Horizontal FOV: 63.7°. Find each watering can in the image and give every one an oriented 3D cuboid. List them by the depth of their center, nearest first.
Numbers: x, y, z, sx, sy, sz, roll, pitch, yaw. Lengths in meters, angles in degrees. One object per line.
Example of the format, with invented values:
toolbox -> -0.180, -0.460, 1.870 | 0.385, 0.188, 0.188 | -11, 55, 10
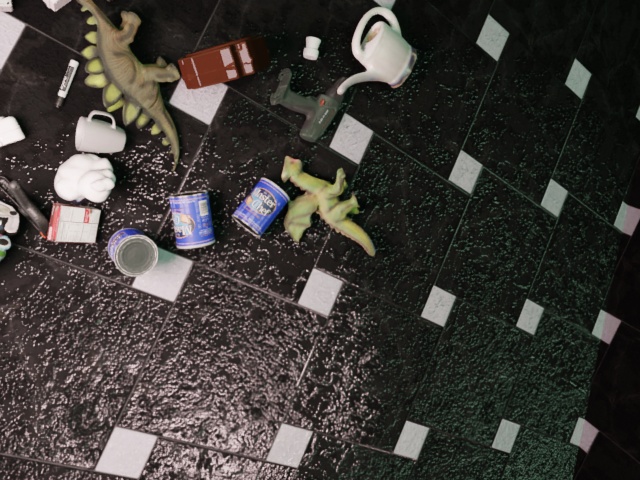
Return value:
watering can -> 0.180, -0.550, 1.594 | 0.222, 0.104, 0.352 | 29, 74, -28

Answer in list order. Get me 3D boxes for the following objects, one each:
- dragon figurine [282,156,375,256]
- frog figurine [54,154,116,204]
dragon figurine -> 0.005, -0.080, 1.583 | 0.243, 0.123, 0.406 | -25, 106, -5
frog figurine -> -0.557, -0.144, 1.223 | 0.139, 0.160, 0.121 | -28, 108, -22
